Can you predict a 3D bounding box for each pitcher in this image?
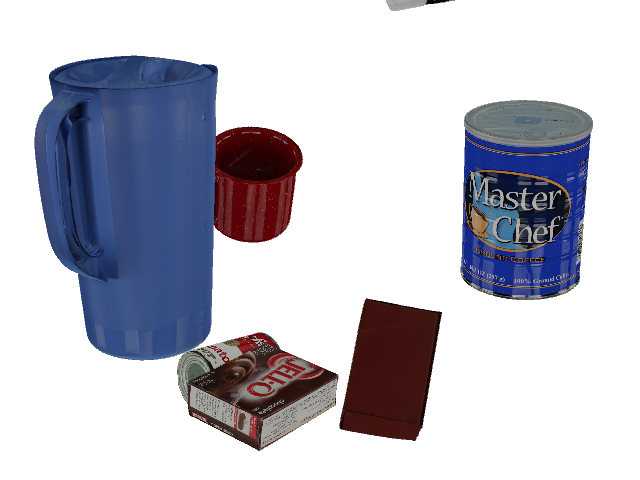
[{"bbox_3d":[-0.154,-0.025,0.880,0.149,0.243,0.145,-5,21,-15],"label":"pitcher"}]

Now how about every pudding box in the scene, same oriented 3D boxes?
[{"bbox_3d":[-0.052,0.140,0.972,0.090,0.039,0.113,18,28,34],"label":"pudding box"}]

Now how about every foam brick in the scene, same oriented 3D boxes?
[{"bbox_3d":[0.045,0.085,0.692,0.051,0.078,0.053,11,-21,3],"label":"foam brick"}]

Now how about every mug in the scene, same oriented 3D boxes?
[{"bbox_3d":[-0.077,-0.049,1.042,0.117,0.081,0.093,-18,47,-27],"label":"mug"}]

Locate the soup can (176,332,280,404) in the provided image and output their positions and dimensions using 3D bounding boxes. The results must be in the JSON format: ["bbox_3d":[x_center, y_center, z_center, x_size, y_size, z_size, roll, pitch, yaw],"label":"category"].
[{"bbox_3d":[-0.099,0.145,1.180,0.102,0.068,0.069,-11,7,-44],"label":"soup can"}]

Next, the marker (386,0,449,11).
[{"bbox_3d":[0.088,-0.121,0.473,0.121,0.020,0.020,-11,1,-7],"label":"marker"}]

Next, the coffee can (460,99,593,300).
[{"bbox_3d":[0.170,-0.035,0.892,0.103,0.140,0.103,-2,24,1],"label":"coffee can"}]
